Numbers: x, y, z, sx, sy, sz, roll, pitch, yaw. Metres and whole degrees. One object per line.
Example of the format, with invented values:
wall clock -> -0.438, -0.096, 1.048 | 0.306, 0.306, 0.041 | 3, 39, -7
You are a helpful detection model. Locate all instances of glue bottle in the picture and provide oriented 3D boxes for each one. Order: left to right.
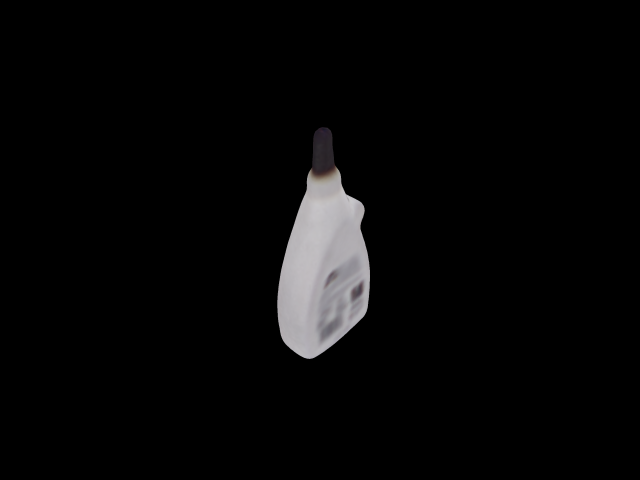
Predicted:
glue bottle -> 0.004, 0.001, 0.400 | 0.037, 0.173, 0.078 | 29, 46, 33
